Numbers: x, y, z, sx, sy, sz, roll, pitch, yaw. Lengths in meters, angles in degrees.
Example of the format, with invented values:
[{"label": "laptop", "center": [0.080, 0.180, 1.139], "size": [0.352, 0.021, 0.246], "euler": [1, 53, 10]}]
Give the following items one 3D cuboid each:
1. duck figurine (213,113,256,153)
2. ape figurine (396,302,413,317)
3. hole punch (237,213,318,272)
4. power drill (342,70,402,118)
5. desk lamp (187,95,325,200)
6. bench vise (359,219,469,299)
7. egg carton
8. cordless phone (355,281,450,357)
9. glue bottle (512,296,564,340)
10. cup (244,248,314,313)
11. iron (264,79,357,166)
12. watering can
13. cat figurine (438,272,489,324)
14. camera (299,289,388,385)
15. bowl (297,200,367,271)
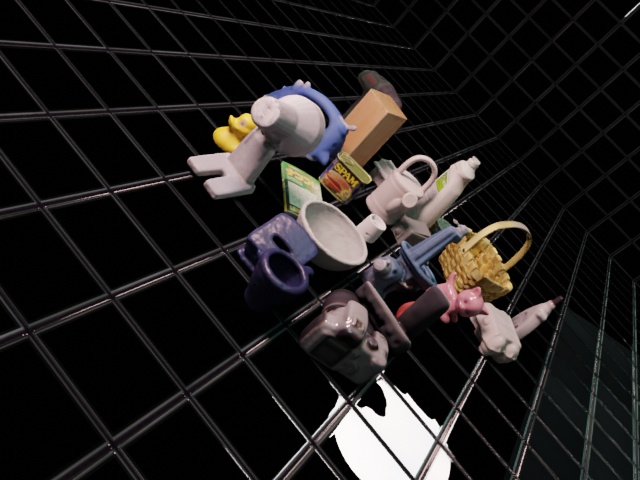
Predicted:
[{"label": "duck figurine", "center": [-0.161, -0.226, 1.209], "size": [0.105, 0.086, 0.077], "euler": [21, 37, -35]}, {"label": "ape figurine", "center": [0.207, 0.154, 1.187], "size": [0.078, 0.092, 0.076], "euler": [23, 36, -33]}, {"label": "hole punch", "center": [-0.072, 0.021, 1.010], "size": [0.108, 0.091, 0.101], "euler": [48, 30, 6]}, {"label": "power drill", "center": [0.131, -0.372, 1.624], "size": [0.076, 0.208, 0.229], "euler": [21, 37, -35]}, {"label": "desk lamp", "center": [-0.109, -0.187, 1.098], "size": [0.118, 0.213, 0.204], "euler": [51, 31, 11]}, {"label": "bench vise", "center": [0.204, 0.049, 1.184], "size": [0.121, 0.219, 0.208], "euler": [51, 30, 10]}, {"label": "egg carton", "center": [0.422, 0.223, 1.387], "size": [0.107, 0.069, 0.150], "euler": [29, 33, -25]}, {"label": "cordless phone", "center": [0.147, 0.121, 1.061], "size": [0.094, 0.184, 0.147], "euler": [-10, 60, -55]}, {"label": "glue bottle", "center": [0.556, 0.197, 1.478], "size": [0.037, 0.173, 0.078], "euler": [42, 30, -5]}, {"label": "cup", "center": [-0.072, 0.074, 0.942], "size": [0.118, 0.094, 0.091], "euler": [-1, 53, -51]}, {"label": "iron", "center": [-0.026, -0.311, 1.424], "size": [0.258, 0.141, 0.119], "euler": [49, 30, 8]}, {"label": "watering can", "center": [0.217, -0.129, 1.444], "size": [0.101, 0.193, 0.172], "euler": [22, 37, -34]}, {"label": "cat figurine", "center": [0.328, 0.136, 1.331], "size": [0.067, 0.117, 0.127], "euler": [6, 47, -47]}, {"label": "camera", "center": [0.053, 0.152, 0.993], "size": [0.143, 0.100, 0.137], "euler": [36, 31, -15]}, {"label": "bowl", "center": [0.011, 0.004, 1.148], "size": [0.168, 0.074, 0.167], "euler": [31, 33, -22]}]
